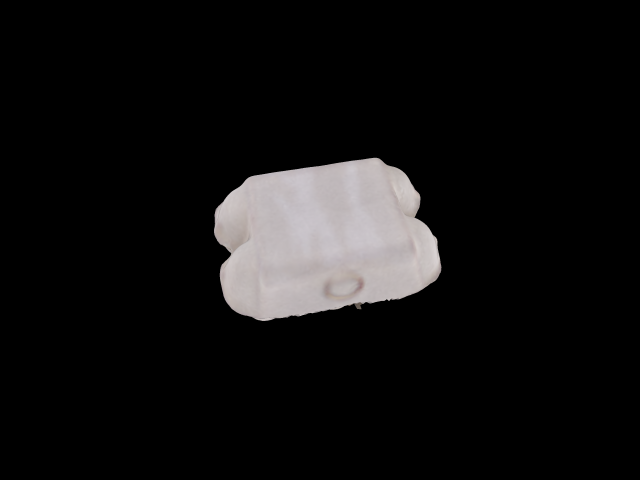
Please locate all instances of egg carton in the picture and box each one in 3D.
[{"bbox_3d":[0.004,0.001,0.400,0.150,0.069,0.107,-10,54,-7],"label":"egg carton"}]
